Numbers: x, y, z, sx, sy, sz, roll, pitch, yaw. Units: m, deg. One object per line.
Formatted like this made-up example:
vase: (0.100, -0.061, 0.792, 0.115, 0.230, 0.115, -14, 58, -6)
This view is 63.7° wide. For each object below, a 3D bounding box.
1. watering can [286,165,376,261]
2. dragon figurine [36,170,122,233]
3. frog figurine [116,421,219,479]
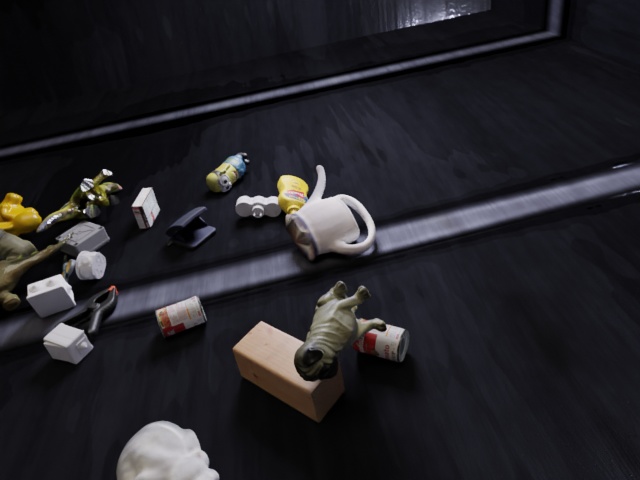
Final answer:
watering can: (0.004, -0.072, 1.432, 0.226, 0.101, 0.354, -22, 51, -18)
dragon figurine: (-0.807, -0.108, 1.705, 0.240, 0.121, 0.418, -20, 17, 38)
frog figurine: (-0.255, 0.383, 0.867, 0.159, 0.121, 0.139, 2, 16, 37)
